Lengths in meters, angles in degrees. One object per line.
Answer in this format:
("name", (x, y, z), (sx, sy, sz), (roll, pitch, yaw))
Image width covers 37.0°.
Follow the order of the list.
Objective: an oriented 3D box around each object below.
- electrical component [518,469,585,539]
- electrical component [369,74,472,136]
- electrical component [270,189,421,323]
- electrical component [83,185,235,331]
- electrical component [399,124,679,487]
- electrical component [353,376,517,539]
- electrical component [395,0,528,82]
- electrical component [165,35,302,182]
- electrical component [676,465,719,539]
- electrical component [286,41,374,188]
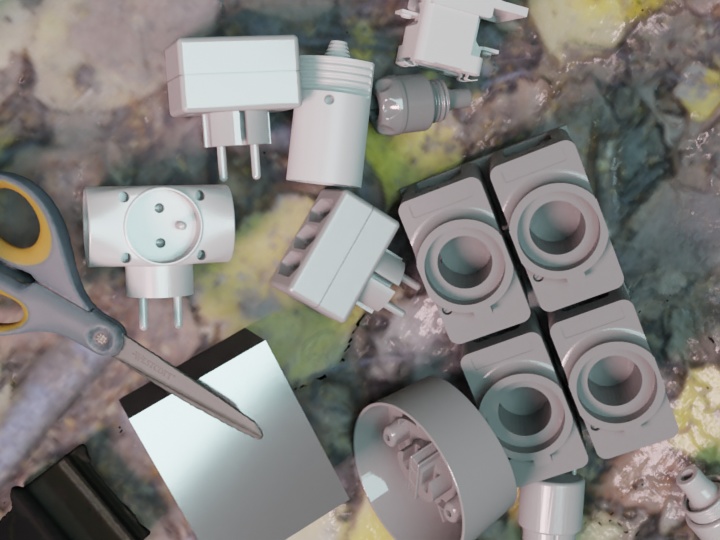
("electrical component", (0.120, 0.161, 0.682), (0.040, 0.040, 0.078), (2, 95, -19))
("electrical component", (0.037, -0.099, 0.634), (0.061, 0.035, 0.035), (-9, 98, -20))
("electrical component", (0.000, 0.000, 0.624), (0.077, 0.047, 0.065), (31, 85, -18))
("electrical component", (-0.110, -0.007, 0.588), (0.077, 0.044, 0.079), (-3, 95, -18))
("electrical component", (0.105, 0.024, 0.632), (0.105, 0.060, 0.186), (-21, 102, 11))
("electrical component", (0.042, 0.114, 0.623), (0.064, 0.099, 0.099), (-30, 103, -20))
("electrical component", (0.051, -0.146, 0.631), (0.081, 0.042, 0.063), (11, 93, -18))
("electrical component", (-0.069, -0.087, 0.593), (0.066, 0.047, 0.076), (-6, 96, -18))
("electrical component", (0.236, 0.157, 0.719), (0.043, 0.043, 0.062), (-45, 105, -10))
("electrical component", (-0.016, -0.089, 0.612), (0.043, 0.043, 0.081), (5, 93, -19))
